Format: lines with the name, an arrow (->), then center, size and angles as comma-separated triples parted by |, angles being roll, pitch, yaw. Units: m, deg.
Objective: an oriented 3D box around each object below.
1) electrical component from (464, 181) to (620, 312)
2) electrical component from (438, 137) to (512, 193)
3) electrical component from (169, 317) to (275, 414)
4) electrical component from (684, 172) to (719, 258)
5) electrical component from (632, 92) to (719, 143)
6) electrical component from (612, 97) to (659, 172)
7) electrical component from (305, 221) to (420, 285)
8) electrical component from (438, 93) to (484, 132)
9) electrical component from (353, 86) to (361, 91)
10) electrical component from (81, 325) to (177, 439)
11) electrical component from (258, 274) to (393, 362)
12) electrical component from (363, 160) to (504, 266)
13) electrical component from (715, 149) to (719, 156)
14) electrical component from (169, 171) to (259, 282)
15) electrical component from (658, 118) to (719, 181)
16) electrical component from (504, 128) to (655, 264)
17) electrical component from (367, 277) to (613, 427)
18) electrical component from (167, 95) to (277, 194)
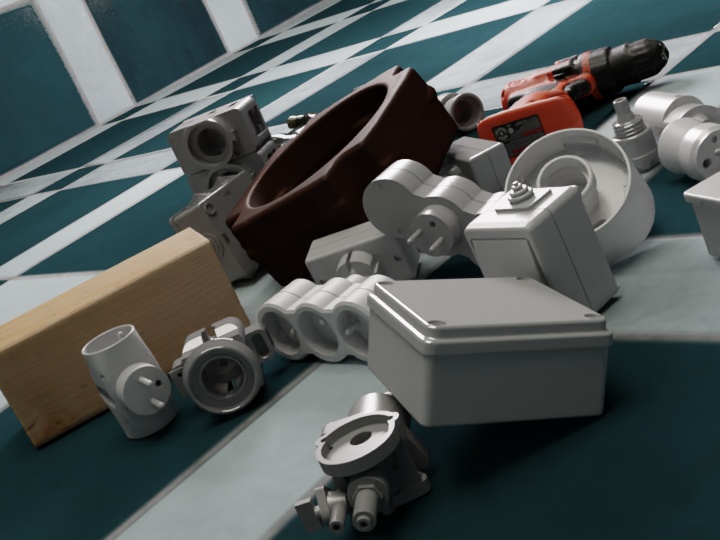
electrical component -> 0.113, -0.010, 0.696 | 0.061, 0.096, 0.062 | -38, 22, -30
electrical component -> 0.092, -0.085, 1.006 | 0.076, 0.047, 0.083 | -29, 19, -13
electrical component -> -0.102, 0.073, 0.799 | 0.078, 0.058, 0.057 | -24, 16, 0
electrical component -> 0.267, -0.041, 0.665 | 0.100, 0.048, 0.100 | -29, 19, -13
electrical component -> 0.269, -0.126, 0.905 | 0.043, 0.043, 0.081 | -27, 19, -9
electrical component -> 0.226, -0.114, 0.895 | 0.035, 0.061, 0.035 | -22, 19, 8
electrical component -> 0.000, 0.000, 0.888 | 0.083, 0.047, 0.075 | -18, 25, 19
electrical component -> 0.113, -0.185, 1.259 | 0.045, 0.045, 0.055 | -30, 19, -17
electrical component -> 0.035, -0.179, 1.269 | 0.056, 0.089, 0.050 | -21, 19, 9
electrical component -> -0.167, 0.087, 0.807 | 0.043, 0.077, 0.079 | -32, 20, -24
electrical component -> -0.008, 0.028, 0.810 | 0.138, 0.052, 0.074 | -3, 28, 47
electrical component -> 0.063, -0.034, 0.828 | 0.138, 0.052, 0.074 | 20, 39, 22
electrical component -> 0.284, -0.087, 0.742 | 0.077, 0.065, 0.047 | -23, 18, 5
electrical component -> -0.129, -0.042, 1.084 | 0.048, 0.099, 0.100 | -25, 13, 42
electrical component -> 0.260, -0.091, 0.817 | 0.045, 0.045, 0.055 | -26, 19, -6
electrical component -> 0.155, -0.050, 0.767 | 0.099, 0.064, 0.099 | -11, 61, 22
electrical component -> 0.069, 0.044, 0.610 | 0.109, 0.056, 0.109 | -2, 13, -16
electrical component -> -0.131, -0.098, 1.154 | 0.089, 0.150, 0.061 | -17, 19, 20
